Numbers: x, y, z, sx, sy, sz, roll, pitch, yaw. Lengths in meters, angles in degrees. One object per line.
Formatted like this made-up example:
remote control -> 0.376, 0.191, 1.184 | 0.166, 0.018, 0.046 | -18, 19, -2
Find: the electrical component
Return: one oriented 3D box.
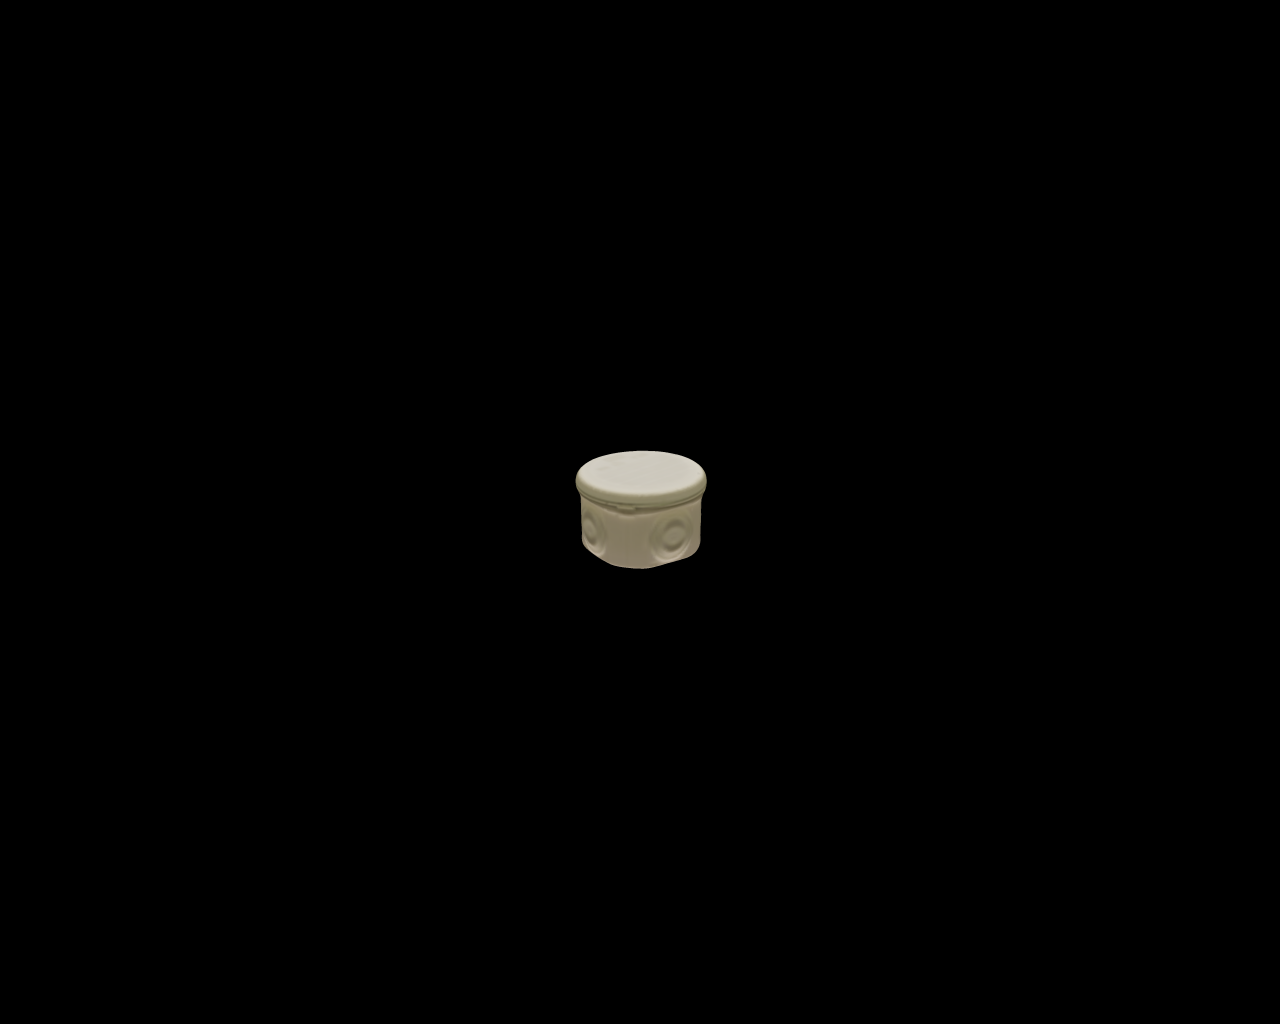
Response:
electrical component -> 0.001, -0.003, 0.650 | 0.080, 0.050, 0.080 | 0, 22, 0
